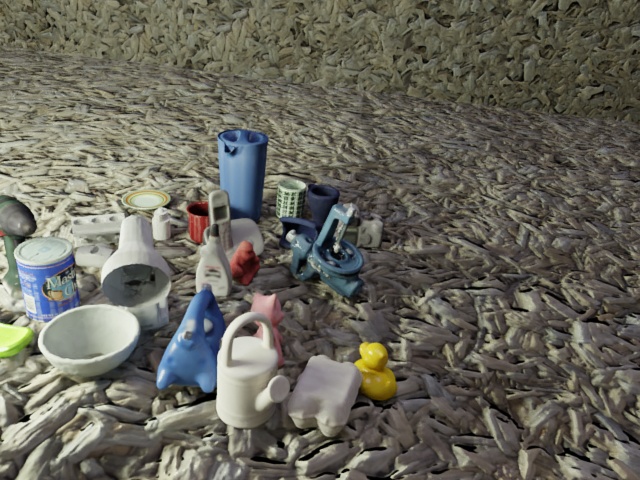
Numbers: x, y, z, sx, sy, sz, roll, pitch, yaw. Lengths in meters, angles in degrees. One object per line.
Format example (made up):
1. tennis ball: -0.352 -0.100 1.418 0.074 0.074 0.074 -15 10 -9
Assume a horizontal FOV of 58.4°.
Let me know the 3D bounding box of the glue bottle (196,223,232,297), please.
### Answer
1. glue bottle: -0.227 0.042 1.230 0.078 0.173 0.037 3 29 -5

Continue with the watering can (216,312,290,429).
1. watering can: -0.111 0.205 0.931 0.172 0.194 0.101 20 31 24

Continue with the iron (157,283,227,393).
1. iron: -0.221 0.157 1.052 0.118 0.141 0.258 5 28 -2

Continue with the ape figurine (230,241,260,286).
1. ape figurine: -0.173 0.046 1.318 0.078 0.092 0.076 -14 34 -32

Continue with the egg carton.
1. egg carton: 0.010 0.262 0.981 0.107 0.069 0.150 13 29 12

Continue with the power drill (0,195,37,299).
1. power drill: -0.619 0.010 1.175 0.076 0.208 0.228 -20 37 -38

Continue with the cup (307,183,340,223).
1. cup: -0.001 -0.102 1.621 0.092 0.095 0.117 -15 35 -33

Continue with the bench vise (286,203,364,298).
1. bench vise: 0.008 0.010 1.286 0.207 0.220 0.122 13 29 14

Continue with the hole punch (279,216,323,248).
1. hole punch: -0.049 -0.031 1.485 0.108 0.091 0.101 12 29 11

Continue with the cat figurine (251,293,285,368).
1. cat figurine: -0.099 0.161 1.095 0.067 0.118 0.127 0 29 -10

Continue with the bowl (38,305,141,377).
1. bowl: -0.406 0.191 1.025 0.167 0.075 0.167 5 28 -2

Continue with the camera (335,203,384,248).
1. camera: 0.094 -0.053 1.542 0.143 0.101 0.136 2 29 -7

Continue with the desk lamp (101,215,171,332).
1. desk lamp: -0.351 0.074 1.104 0.118 0.214 0.202 -3 30 -16

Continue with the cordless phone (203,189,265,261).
1. cordless phone: -0.206 -0.037 1.366 0.148 0.185 0.093 -18 37 -37

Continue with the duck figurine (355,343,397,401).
1. duck figurine: 0.102 0.231 1.039 0.078 0.086 0.104 -10 32 -27
